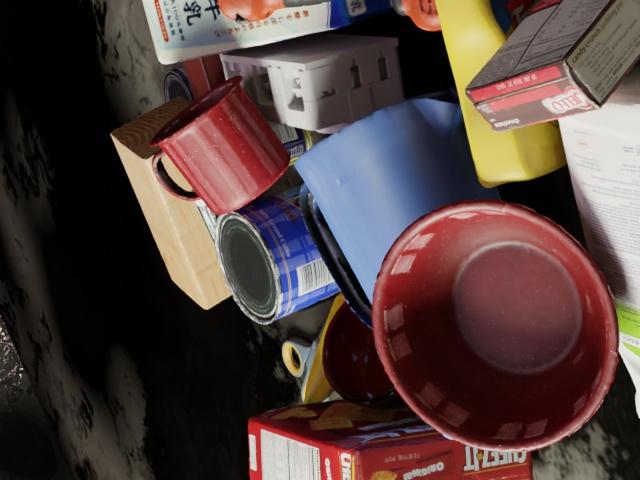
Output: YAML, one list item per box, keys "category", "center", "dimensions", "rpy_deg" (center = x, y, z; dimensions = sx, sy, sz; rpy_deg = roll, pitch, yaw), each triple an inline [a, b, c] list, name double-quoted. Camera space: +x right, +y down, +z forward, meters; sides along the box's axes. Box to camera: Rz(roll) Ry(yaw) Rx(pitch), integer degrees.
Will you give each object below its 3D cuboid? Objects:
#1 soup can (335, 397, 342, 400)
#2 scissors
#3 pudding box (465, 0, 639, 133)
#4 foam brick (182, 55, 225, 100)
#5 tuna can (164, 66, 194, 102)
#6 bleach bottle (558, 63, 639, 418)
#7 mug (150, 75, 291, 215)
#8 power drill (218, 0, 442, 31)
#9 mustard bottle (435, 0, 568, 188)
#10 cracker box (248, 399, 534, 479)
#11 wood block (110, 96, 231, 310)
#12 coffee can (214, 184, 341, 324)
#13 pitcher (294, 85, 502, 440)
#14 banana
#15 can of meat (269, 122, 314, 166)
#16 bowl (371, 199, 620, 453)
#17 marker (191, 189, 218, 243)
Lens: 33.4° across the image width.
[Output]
- category: "soup can"
  center: [0.020, 0.193, 1.062]
  dimensions: [0.069, 0.102, 0.068]
  rpy_deg: [42, 143, 43]
- category: "scissors"
  center: [-0.010, 0.107, 1.156]
  dimensions: [0.096, 0.016, 0.202]
  rpy_deg: [48, 146, 37]
- category: "pudding box"
  center: [0.145, -0.113, 0.594]
  dimensions: [0.039, 0.113, 0.090]
  rpy_deg: [46, 159, -18]
- category: "foam brick"
  center: [-0.107, -0.181, 1.098]
  dimensions: [0.053, 0.051, 0.078]
  rpy_deg: [-2, 106, 64]
- category: "tuna can"
  center: [-0.144, -0.155, 1.207]
  dimensions: [0.086, 0.033, 0.086]
  rpy_deg: [43, 143, 43]
- category: "bleach bottle"
  center: [0.204, 0.024, 0.640]
  dimensions: [0.103, 0.068, 0.251]
  rpy_deg: [24, 131, 60]
- category: "mug"
  center: [-0.087, -0.070, 0.879]
  dimensions: [0.117, 0.093, 0.081]
  rpy_deg: [-28, 109, 27]
- category: "power drill"
  center: [0.011, -0.229, 0.735]
  dimensions: [0.188, 0.057, 0.184]
  rpy_deg: [-2, 104, 26]
- category: "mustard bottle"
  center: [0.110, -0.134, 0.668]
  dimensions: [0.058, 0.096, 0.191]
  rpy_deg: [-11, 99, 37]
- category: "cracker box"
  center: [0.053, 0.182, 0.914]
  dimensions: [0.214, 0.164, 0.072]
  rpy_deg: [-5, 89, 64]
- category: "wood block"
  center: [-0.140, -0.039, 1.169]
  dimensions: [0.090, 0.090, 0.206]
  rpy_deg: [36, 150, 48]
- category: "coffee can"
  center: [-0.006, 0.001, 0.927]
  dimensions: [0.103, 0.140, 0.103]
  rpy_deg: [38, 139, 42]
- category: "pitcher"
  center: [0.083, 0.021, 0.795]
  dimensions: [0.149, 0.145, 0.243]
  rpy_deg: [52, -167, -87]
- category: "banana"
  center: [0.019, 0.103, 1.051]
  dimensions: [0.069, 0.037, 0.198]
  rpy_deg: [-75, 2, -47]
- category: "can of meat"
  center: [-0.068, -0.091, 1.050]
  dimensions: [0.102, 0.083, 0.057]
  rpy_deg: [-15, 95, 63]
- category: "bowl"
  center: [0.116, 0.050, 0.680]
  dimensions: [0.162, 0.055, 0.162]
  rpy_deg: [7, 103, 29]
- category: "marker"
  center: [-0.102, -0.004, 1.094]
  dimensions: [0.020, 0.020, 0.121]
  rpy_deg: [33, 150, 51]
